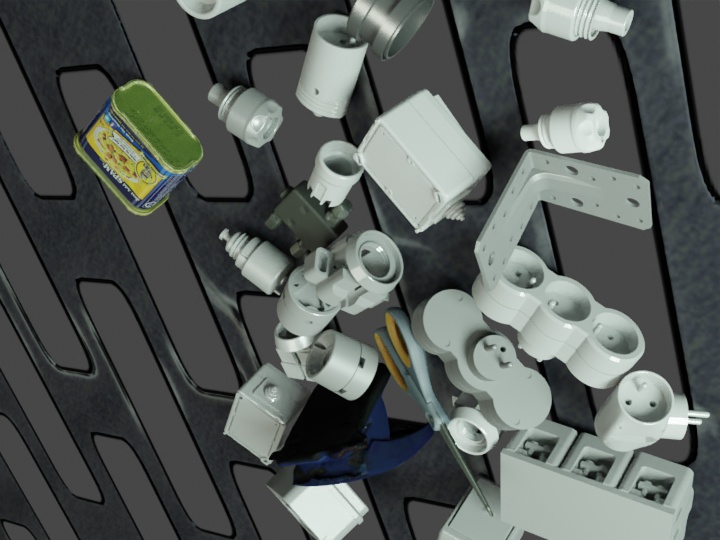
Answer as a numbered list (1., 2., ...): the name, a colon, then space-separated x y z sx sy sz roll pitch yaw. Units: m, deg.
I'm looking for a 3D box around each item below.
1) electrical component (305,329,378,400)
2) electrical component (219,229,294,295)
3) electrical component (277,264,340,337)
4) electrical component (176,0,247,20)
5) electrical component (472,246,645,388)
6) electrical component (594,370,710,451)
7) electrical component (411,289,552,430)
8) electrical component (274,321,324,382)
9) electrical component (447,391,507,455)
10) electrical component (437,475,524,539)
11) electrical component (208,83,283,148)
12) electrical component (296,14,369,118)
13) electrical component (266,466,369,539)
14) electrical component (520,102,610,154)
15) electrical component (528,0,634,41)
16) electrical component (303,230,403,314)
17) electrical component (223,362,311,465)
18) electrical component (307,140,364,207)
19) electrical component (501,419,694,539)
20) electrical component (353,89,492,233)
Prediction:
1. electrical component: -0.018 0.087 0.998 0.047 0.055 0.055 28 144 -25
2. electrical component: -0.098 -0.011 1.009 0.078 0.040 0.040 37 138 8
3. electrical component: -0.047 0.029 0.992 0.055 0.055 0.047 40 142 5
4. electrical component: -0.115 -0.228 0.841 0.055 0.047 0.055 21 133 24
5. electrical component: 0.149 0.046 0.854 0.138 0.052 0.073 35 138 9
6. electrical component: 0.232 0.113 0.845 0.079 0.043 0.077 5 155 0
7. electrical component: 0.105 0.074 0.890 0.138 0.052 0.074 48 164 -2
8. electrical component: -0.054 0.074 1.040 0.066 0.048 0.055 5 133 35
9. electrical component: 0.108 0.130 0.952 0.066 0.055 0.048 14 131 29
10. electrical component: 0.113 0.249 1.014 0.062 0.096 0.061 26 135 19
11. electrical component: -0.099 -0.135 0.907 0.062 0.043 0.043 34 137 13
12. electrical component: -0.023 -0.152 0.834 0.043 0.043 0.081 33 137 12
13. electrical component: -0.046 0.237 1.124 0.078 0.057 0.113 50 167 -8
14. electrical component: 0.142 -0.099 0.757 0.061 0.035 0.035 0 123 40
15. electrical component: 0.144 -0.168 0.693 0.062 0.043 0.043 24 134 19
16. electrical component: 0.000 0.000 0.925 0.078 0.058 0.057 25 144 -30
17. electrical component: -0.092 0.143 1.113 0.062 0.061 0.096 34 137 11
18. electrical component: -0.021 -0.079 0.896 0.040 0.040 0.046 39 144 5
19. electrical component: 0.202 0.192 0.924 0.150 0.061 0.089 16 132 27
20. electrical component: 0.053 -0.079 0.814 0.096 0.061 0.061 50 152 7
